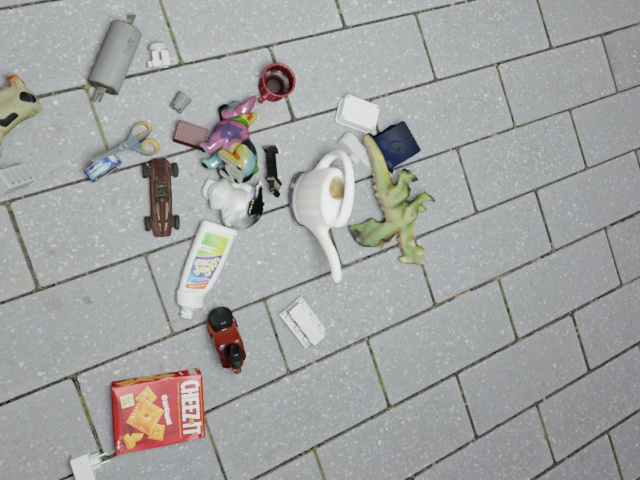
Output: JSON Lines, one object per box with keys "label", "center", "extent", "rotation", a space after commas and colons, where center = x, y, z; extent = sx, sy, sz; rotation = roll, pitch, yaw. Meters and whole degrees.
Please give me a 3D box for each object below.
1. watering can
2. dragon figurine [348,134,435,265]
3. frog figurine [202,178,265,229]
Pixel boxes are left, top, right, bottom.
{"label": "watering can", "center": [0.004, -0.069, 1.368], "extent": [0.104, 0.224, 0.349], "rotation": [10, 84, -37]}
{"label": "dragon figurine", "center": [0.187, -0.084, 1.493], "extent": [0.406, 0.123, 0.244], "rotation": [44, 84, -17]}
{"label": "frog figurine", "center": [-0.232, -0.099, 1.357], "extent": [0.159, 0.121, 0.139], "rotation": [4, 72, 15]}
